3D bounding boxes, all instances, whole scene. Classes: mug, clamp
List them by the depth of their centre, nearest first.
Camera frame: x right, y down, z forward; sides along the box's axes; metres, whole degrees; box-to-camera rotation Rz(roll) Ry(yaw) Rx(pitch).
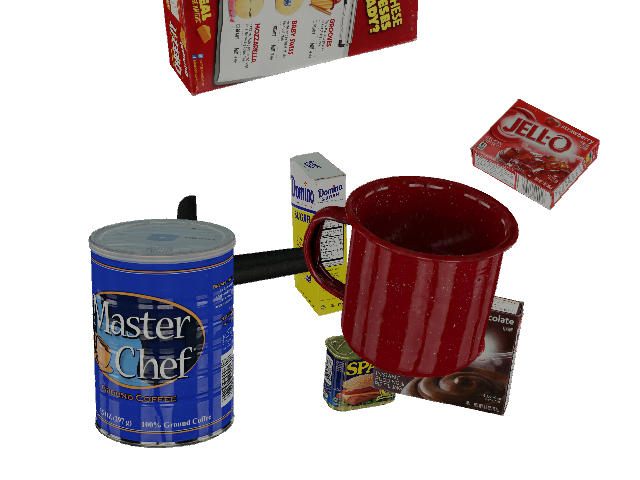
[{"bbox_3d":[0.044,0.018,0.590,0.117,0.081,0.093,16,31,16],"label":"mug"},{"bbox_3d":[-0.123,0.023,1.019,0.165,0.036,0.209,26,37,28],"label":"clamp"}]

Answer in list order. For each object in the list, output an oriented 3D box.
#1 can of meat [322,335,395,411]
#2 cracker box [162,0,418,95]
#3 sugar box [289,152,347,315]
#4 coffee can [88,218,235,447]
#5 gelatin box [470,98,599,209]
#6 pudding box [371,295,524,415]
[{"bbox_3d":[0.054,0.172,1.405,0.102,0.084,0.057,-5,25,-22],"label":"can of meat"},{"bbox_3d":[-0.026,-0.228,0.888,0.213,0.164,0.072,-18,41,-18],"label":"cracker box"},{"bbox_3d":[-0.003,-0.009,1.286,0.048,0.176,0.093,-12,25,-17],"label":"sugar box"},{"bbox_3d":[-0.113,0.064,0.769,0.103,0.140,0.103,1,14,0],"label":"coffee can"},{"bbox_3d":[0.191,-0.079,0.956,0.089,0.073,0.030,34,-23,28],"label":"gelatin box"},{"bbox_3d":[0.102,0.084,0.865,0.113,0.090,0.039,10,22,12],"label":"pudding box"}]
